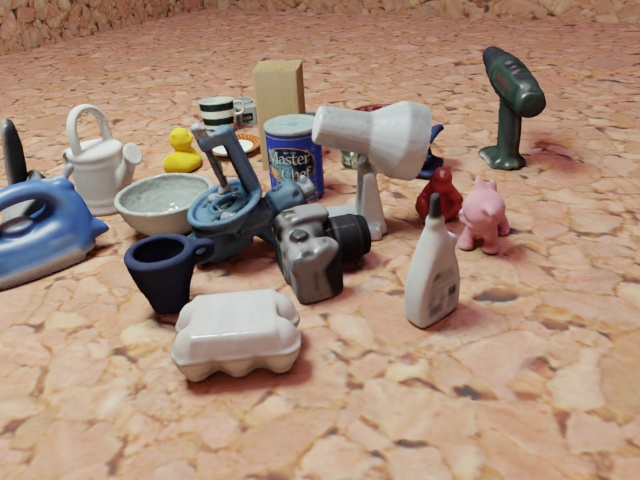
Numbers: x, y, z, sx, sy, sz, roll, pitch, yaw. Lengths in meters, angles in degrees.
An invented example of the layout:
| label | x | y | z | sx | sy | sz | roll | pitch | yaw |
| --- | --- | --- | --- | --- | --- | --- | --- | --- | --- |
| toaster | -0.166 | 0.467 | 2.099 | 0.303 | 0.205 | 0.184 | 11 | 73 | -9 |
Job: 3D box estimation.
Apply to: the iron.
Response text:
| label | x | y | z | sx | sy | sz | roll | pitch | yaw |
| --- | --- | --- | --- | --- | --- | --- | --- | --- | --- |
| iron | -0.470 | -0.018 | 0.874 | 0.259 | 0.141 | 0.118 | -28 | 38 | -36 |

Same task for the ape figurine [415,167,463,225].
| label | x | y | z | sx | sy | sz | roll | pitch | yaw |
| --- | --- | --- | --- | --- | --- | --- | --- | --- | --- |
| ape figurine | 0.199 | -0.077 | 0.950 | 0.077 | 0.092 | 0.076 | 4 | 31 | 14 |

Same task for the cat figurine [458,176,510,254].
| label | x | y | z | sx | sy | sz | roll | pitch | yaw |
| --- | --- | --- | --- | --- | --- | --- | --- | --- | --- |
| cat figurine | 0.249 | -0.045 | 0.864 | 0.067 | 0.118 | 0.128 | 11 | 33 | 24 |

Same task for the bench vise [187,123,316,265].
| label | x | y | z | sx | sy | sz | roll | pitch | yaw |
| --- | --- | --- | --- | --- | --- | --- | --- | --- | --- |
| bench vise | -0.116 | -0.084 | 0.870 | 0.208 | 0.220 | 0.121 | -27 | 37 | -34 |

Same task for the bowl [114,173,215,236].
| label | x | y | z | sx | sy | sz | roll | pitch | yaw |
| --- | --- | --- | --- | --- | --- | --- | --- | --- | --- |
| bowl | -0.257 | -0.050 | 0.974 | 0.167 | 0.075 | 0.167 | -3 | 30 | 2 |

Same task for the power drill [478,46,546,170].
| label | x | y | z | sx | sy | sz | roll | pitch | yaw |
| --- | --- | --- | --- | --- | --- | --- | --- | --- | --- |
| power drill | 0.365 | -0.257 | 1.129 | 0.075 | 0.209 | 0.229 | -7 | 30 | -5 |

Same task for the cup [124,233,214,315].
| label | x | y | z | sx | sy | sz | roll | pitch | yaw |
| --- | --- | --- | --- | --- | --- | --- | --- | --- | --- |
| cup | -0.196 | 0.047 | 0.775 | 0.118 | 0.095 | 0.091 | -16 | 32 | -20 |

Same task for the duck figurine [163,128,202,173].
| label | x | y | z | sx | sy | sz | roll | pitch | yaw |
| --- | --- | --- | --- | --- | --- | --- | --- | --- | --- |
| duck figurine | -0.298 | -0.194 | 1.220 | 0.077 | 0.086 | 0.105 | 6 | 31 | 16 |

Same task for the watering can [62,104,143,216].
| label | x | y | z | sx | sy | sz | roll | pitch | yaw |
| --- | --- | --- | --- | --- | --- | --- | --- | --- | --- |
| watering can | -0.401 | -0.152 | 1.048 | 0.172 | 0.194 | 0.101 | -2 | 30 | 3 |

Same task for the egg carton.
| label | x | y | z | sx | sy | sz | roll | pitch | yaw |
| --- | --- | --- | --- | --- | --- | --- | --- | --- | --- |
| egg carton | -0.097 | 0.111 | 0.677 | 0.150 | 0.069 | 0.107 | -6 | 30 | -4 |

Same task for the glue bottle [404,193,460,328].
| label | x | y | z | sx | sy | sz | roll | pitch | yaw |
| --- | --- | --- | --- | --- | --- | --- | --- | --- | --- |
| glue bottle | 0.140 | 0.022 | 0.703 | 0.078 | 0.173 | 0.037 | -24 | 35 | -31 |

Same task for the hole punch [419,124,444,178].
| label | x | y | z | sx | sy | sz | roll | pitch | yaw |
| --- | --- | --- | --- | --- | --- | --- | --- | --- | --- |
| hole punch | 0.189 | -0.181 | 1.136 | 0.100 | 0.091 | 0.109 | 10 | 33 | 23 |

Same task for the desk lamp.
| label | x | y | z | sx | sy | sz | roll | pitch | yaw |
| --- | --- | --- | --- | --- | --- | --- | --- | --- | --- |
| desk lamp | 0.068 | -0.110 | 0.901 | 0.203 | 0.214 | 0.117 | -6 | 30 | -4 |

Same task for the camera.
| label | x | y | z | sx | sy | sz | roll | pitch | yaw |
| --- | --- | --- | --- | --- | --- | --- | --- | --- | --- |
| camera | 0.008 | 0.003 | 0.824 | 0.137 | 0.101 | 0.143 | -12 | 31 | -14 |

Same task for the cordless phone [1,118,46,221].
| label | x | y | z | sx | sy | sz | roll | pitch | yaw |
| --- | --- | --- | --- | --- | --- | --- | --- | --- | --- |
| cordless phone | -0.526 | -0.108 | 0.994 | 0.094 | 0.185 | 0.147 | -19 | 33 | -25 |
